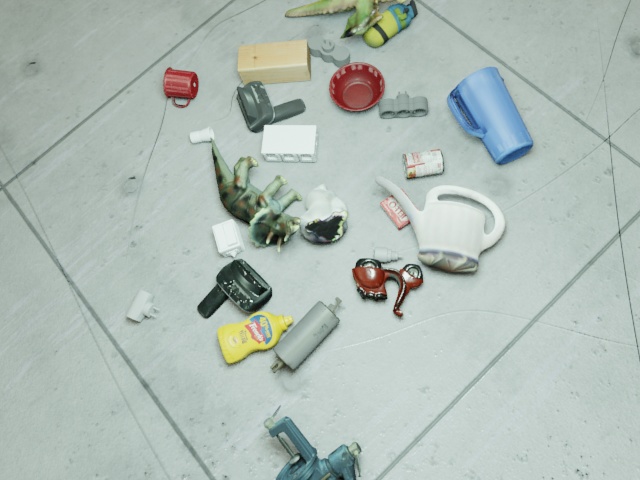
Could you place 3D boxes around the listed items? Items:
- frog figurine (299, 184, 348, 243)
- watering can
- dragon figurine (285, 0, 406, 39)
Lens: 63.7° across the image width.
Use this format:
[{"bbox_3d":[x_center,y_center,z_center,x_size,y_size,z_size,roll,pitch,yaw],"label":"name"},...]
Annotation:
[{"bbox_3d":[0.004,-0.070,1.386,0.137,0.120,0.163,-33,35,5],"label":"frog figurine"},{"bbox_3d":[0.295,-0.039,1.313,0.348,0.102,0.227,12,74,2],"label":"watering can"},{"bbox_3d":[0.084,-0.689,1.528,0.408,0.120,0.249,-20,51,18],"label":"dragon figurine"}]
